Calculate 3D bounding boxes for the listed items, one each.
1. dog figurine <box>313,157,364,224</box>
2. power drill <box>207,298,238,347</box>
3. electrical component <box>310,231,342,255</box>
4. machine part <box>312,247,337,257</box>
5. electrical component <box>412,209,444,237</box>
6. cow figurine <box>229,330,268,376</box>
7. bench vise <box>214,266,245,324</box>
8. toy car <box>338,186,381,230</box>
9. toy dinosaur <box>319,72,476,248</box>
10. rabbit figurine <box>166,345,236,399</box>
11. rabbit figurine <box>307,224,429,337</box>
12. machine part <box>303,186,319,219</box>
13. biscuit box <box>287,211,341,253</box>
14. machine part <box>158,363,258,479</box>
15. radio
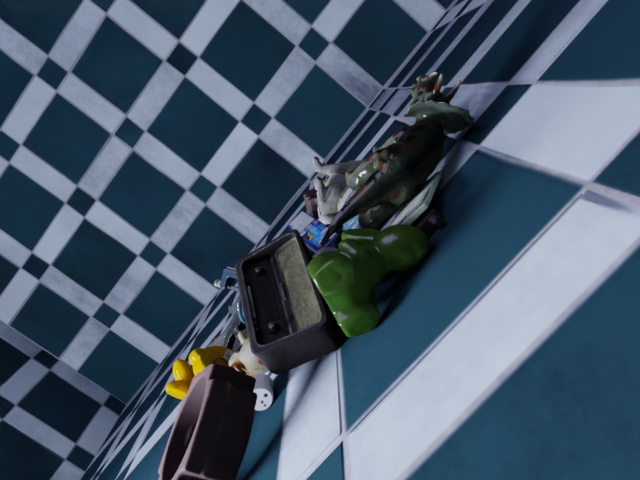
[{"bbox_3d":[0.086,-0.112,1.183,0.121,0.191,0.172,89,176,-67],"label":"dog figurine"},{"bbox_3d":[-0.272,0.273,1.574,0.232,0.086,0.207,-42,10,39],"label":"power drill"},{"bbox_3d":[-0.010,0.027,1.317,0.115,0.058,0.134,-54,10,-22],"label":"electrical component"},{"bbox_3d":[0.031,0.055,0.973,0.079,0.079,0.243,-53,10,-6],"label":"machine part"},{"bbox_3d":[0.156,-0.017,0.816,0.063,0.021,0.094,-52,10,-3],"label":"electrical component"},{"bbox_3d":[-0.121,0.217,1.060,0.195,0.085,0.127,-41,15,41],"label":"cow figurine"},{"bbox_3d":[-0.150,0.104,1.266,0.129,0.241,0.223,7,-86,-58],"label":"bench vise"},{"bbox_3d":[0.090,-0.075,1.096,0.161,0.103,0.109,-47,10,15],"label":"toy car"},{"bbox_3d":[0.150,-0.139,0.941,0.405,0.131,0.192,-56,7,-36],"label":"toy dinosaur"},{"bbox_3d":[-0.247,0.319,1.161,0.122,0.162,0.173,-89,19,-55],"label":"rabbit figurine"},{"bbox_3d":[0.077,0.039,0.779,0.170,0.121,0.159,-30,13,-1],"label":"rabbit figurine"},{"bbox_3d":[0.043,-0.110,1.332,0.179,0.056,0.179,-15,18,5],"label":"machine part"},{"bbox_3d":[-0.002,-0.004,1.187,0.059,0.062,0.203,-46,30,-4],"label":"biscuit box"},{"bbox_3d":[-0.180,0.312,0.858,0.201,0.087,0.201,-44,27,55],"label":"machine part"},{"bbox_3d":[-0.058,0.097,0.878,0.131,0.073,0.230,-27,40,5],"label":"radio"}]
